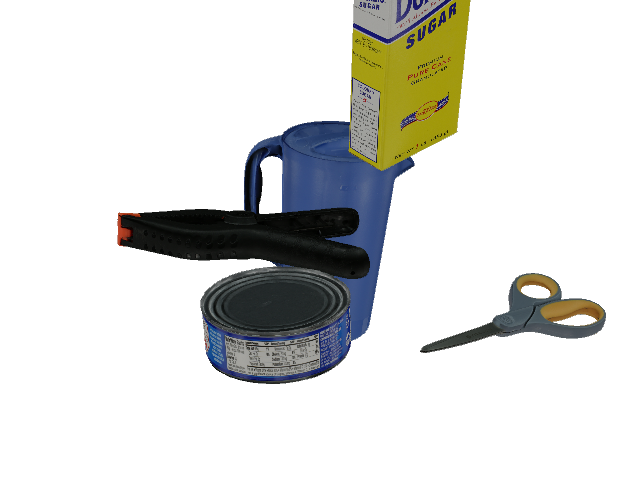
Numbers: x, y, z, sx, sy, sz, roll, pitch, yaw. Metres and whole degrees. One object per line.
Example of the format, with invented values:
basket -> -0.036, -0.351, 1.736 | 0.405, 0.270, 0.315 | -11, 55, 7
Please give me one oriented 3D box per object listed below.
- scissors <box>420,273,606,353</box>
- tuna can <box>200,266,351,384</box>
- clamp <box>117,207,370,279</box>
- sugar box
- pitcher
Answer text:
scissors -> 0.157, 0.062, 0.933 | 0.201, 0.016, 0.096 | -2, 32, -23
tuna can -> -0.025, 0.047, 0.611 | 0.086, 0.034, 0.086 | -2, 23, 1
clamp -> -0.059, -0.002, 0.865 | 0.210, 0.036, 0.164 | 1, 13, -8
sugar box -> 0.070, -0.150, 0.819 | 0.093, 0.176, 0.048 | -29, 49, -32
pitcher -> 0.003, -0.009, 1.229 | 0.144, 0.243, 0.149 | -18, 33, -41
